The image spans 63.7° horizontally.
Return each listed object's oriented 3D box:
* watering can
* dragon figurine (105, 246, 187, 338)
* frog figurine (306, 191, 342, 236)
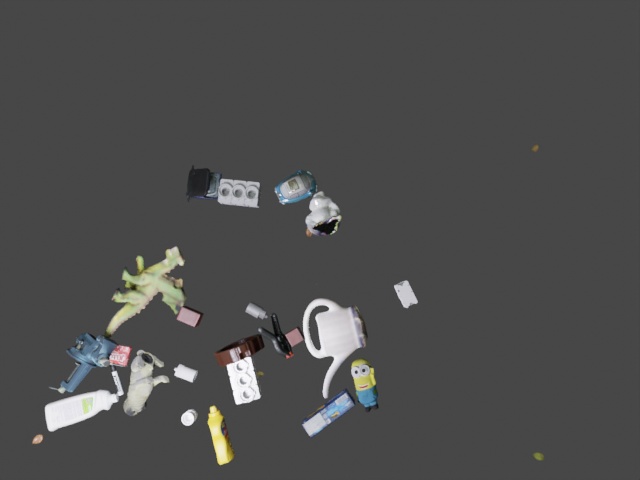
[{"bbox_3d":[0.065,0.375,1.862,0.224,0.103,0.350,-13,83,0],"label":"watering can"},{"bbox_3d":[-0.623,0.205,1.915,0.242,0.122,0.409,20,93,-4],"label":"dragon figurine"},{"bbox_3d":[0.006,-0.098,1.940,0.137,0.120,0.163,-33,48,7],"label":"frog figurine"}]
